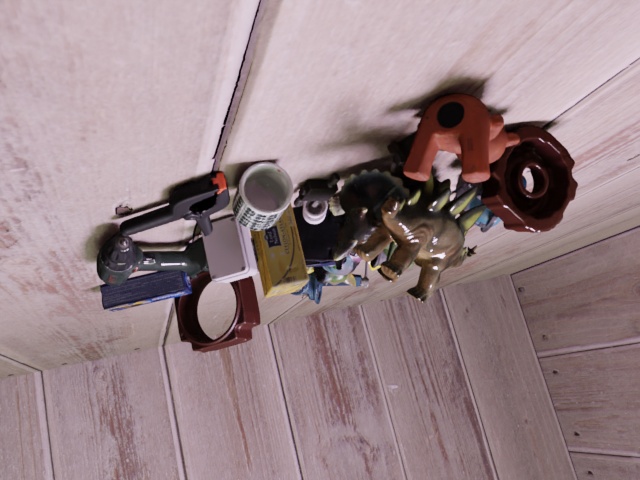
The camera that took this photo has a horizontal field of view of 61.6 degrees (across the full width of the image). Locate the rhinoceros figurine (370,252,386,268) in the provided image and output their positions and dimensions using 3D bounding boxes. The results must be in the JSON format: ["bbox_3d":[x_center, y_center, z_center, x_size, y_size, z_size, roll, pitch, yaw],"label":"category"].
[{"bbox_3d":[0.172,0.012,1.350,0.190,0.112,0.073,-26,-161,-6],"label":"rhinoceros figurine"}]

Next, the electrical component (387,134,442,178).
[{"bbox_3d":[0.152,-0.134,0.852,0.078,0.045,0.102,-21,165,33],"label":"electrical component"}]

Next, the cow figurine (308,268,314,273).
[{"bbox_3d":[-0.044,0.036,1.294,0.167,0.098,0.068,-28,167,-23],"label":"cow figurine"}]

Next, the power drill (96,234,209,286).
[{"bbox_3d":[-0.311,0.035,1.012,0.207,0.086,0.232,-9,168,-37],"label":"power drill"}]

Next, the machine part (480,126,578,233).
[{"bbox_3d":[0.352,-0.101,0.913,0.179,0.179,0.056,-9,-179,-20],"label":"machine part"}]

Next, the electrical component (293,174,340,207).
[{"bbox_3d":[-0.005,-0.085,0.933,0.063,0.021,0.094,-2,155,-33],"label":"electrical component"}]

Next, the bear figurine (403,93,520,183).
[{"bbox_3d":[0.211,-0.129,0.775,0.120,0.132,0.195,7,174,30],"label":"bear figurine"}]

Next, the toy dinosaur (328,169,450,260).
[{"bbox_3d":[0.164,-0.066,1.005,0.405,0.131,0.192,-14,174,-35],"label":"toy dinosaur"}]

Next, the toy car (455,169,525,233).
[{"bbox_3d":[0.308,-0.103,0.998,0.103,0.161,0.109,23,171,5],"label":"toy car"}]

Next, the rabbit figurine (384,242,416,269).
[{"bbox_3d":[0.174,-0.013,1.208,0.121,0.159,0.170,-6,153,10],"label":"rabbit figurine"}]

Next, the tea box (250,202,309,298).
[{"bbox_3d":[-0.077,0.005,0.926,0.068,0.169,0.098,-11,165,-17],"label":"tea box"}]

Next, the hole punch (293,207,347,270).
[{"bbox_3d":[-0.002,-0.003,1.070,0.116,0.142,0.092,1,164,-2],"label":"hole punch"}]

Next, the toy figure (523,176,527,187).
[{"bbox_3d":[0.357,-0.116,1.113,0.154,0.058,0.064,-2,157,-26],"label":"toy figure"}]

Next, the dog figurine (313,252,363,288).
[{"bbox_3d":[0.067,0.029,1.207,0.192,0.108,0.219,-27,154,0],"label":"dog figurine"}]

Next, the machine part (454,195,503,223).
[{"bbox_3d":[0.376,-0.080,1.240,0.079,0.079,0.243,-23,164,35],"label":"machine part"}]

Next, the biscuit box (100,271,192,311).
[{"bbox_3d":[-0.413,0.118,1.286,0.203,0.063,0.059,-13,168,-2],"label":"biscuit box"}]

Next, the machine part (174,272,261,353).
[{"bbox_3d":[-0.260,0.168,1.344,0.201,0.201,0.087,-18,164,20],"label":"machine part"}]

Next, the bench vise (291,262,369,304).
[{"bbox_3d":[0.009,0.101,1.413,0.241,0.128,0.223,2,178,8],"label":"bench vise"}]

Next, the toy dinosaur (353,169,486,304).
[{"bbox_3d":[0.185,0.000,0.878,0.198,0.105,0.471,-53,154,1],"label":"toy dinosaur"}]
